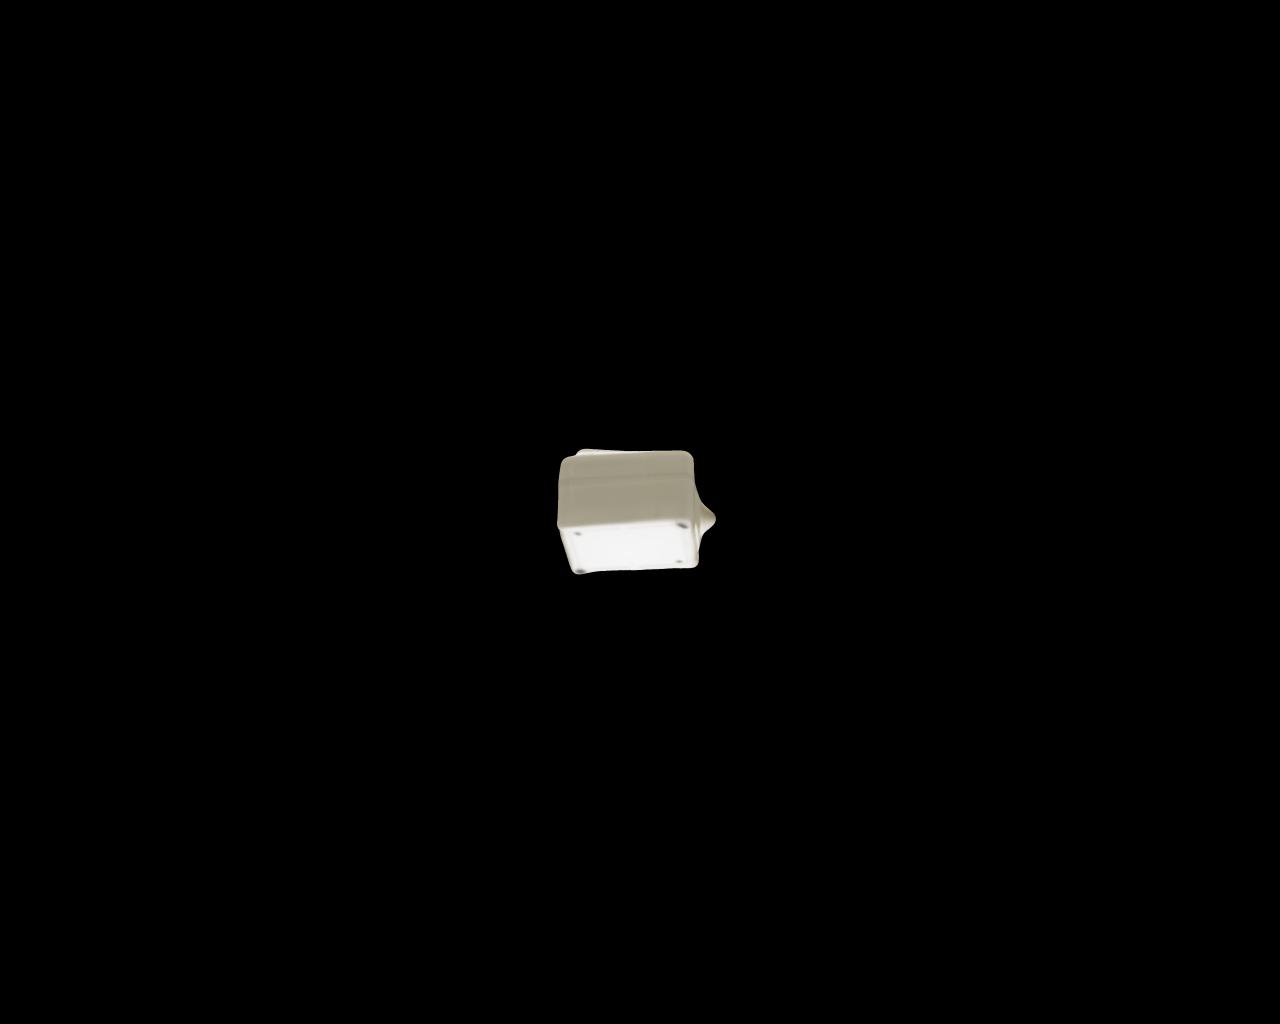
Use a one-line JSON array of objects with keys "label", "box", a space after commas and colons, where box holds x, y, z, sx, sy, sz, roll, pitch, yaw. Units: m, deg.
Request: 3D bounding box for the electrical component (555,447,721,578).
[{"label": "electrical component", "box": [0.001, -0.003, 0.650, 0.096, 0.061, 0.061, -3, -32, 5]}]
